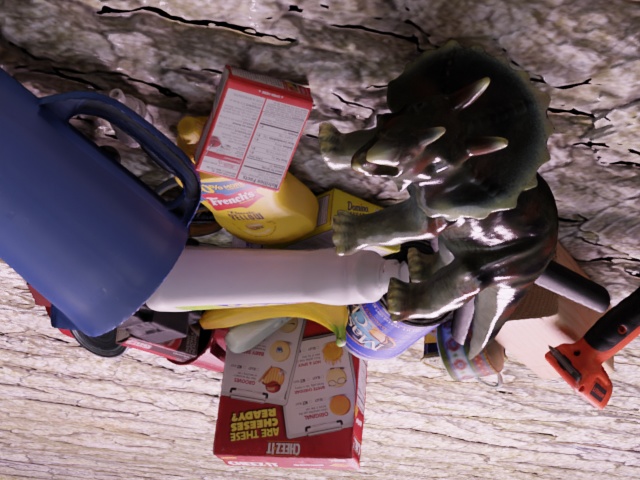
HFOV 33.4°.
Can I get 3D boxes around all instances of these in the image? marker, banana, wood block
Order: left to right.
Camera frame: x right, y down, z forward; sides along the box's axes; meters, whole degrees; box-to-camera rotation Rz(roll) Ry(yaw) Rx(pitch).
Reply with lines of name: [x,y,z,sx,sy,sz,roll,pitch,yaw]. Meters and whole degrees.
marker: [-0.116,-0.023,1.096,0.121,0.020,0.020,0,157,11]
banana: [-0.042,0.073,1.145,0.198,0.069,0.037,2,124,37]
wood block: [0.250,0.080,1.175,0.091,0.090,0.205,-9,153,28]

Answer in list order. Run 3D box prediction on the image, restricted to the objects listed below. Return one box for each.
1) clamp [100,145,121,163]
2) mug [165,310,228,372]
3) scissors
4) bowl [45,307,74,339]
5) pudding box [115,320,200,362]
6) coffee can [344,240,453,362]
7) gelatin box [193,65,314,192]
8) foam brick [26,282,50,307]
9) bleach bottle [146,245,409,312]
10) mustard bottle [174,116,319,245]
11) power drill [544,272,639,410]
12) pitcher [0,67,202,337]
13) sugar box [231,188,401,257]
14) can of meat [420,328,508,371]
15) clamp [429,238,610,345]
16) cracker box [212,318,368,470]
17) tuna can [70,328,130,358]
clamp: [-0.219,-0.042,1.011,0.120,0.039,0.171,-25,173,9]
mug: [-0.136,0.126,1.350,0.117,0.093,0.081,31,-178,38]
scissors: [-0.173,-0.004,1.077,0.202,0.016,0.096,-34,136,30]
bowl: [-0.284,0.094,1.362,0.162,0.055,0.162,4,157,2]
pudding box: [-0.181,0.075,1.219,0.089,0.113,0.039,22,149,-36]
coffee can: [0.080,0.065,1.157,0.102,0.103,0.140,11,156,-13]
gelatin box: [-0.055,-0.089,0.860,0.073,0.030,0.089,13,120,-18]
foam brick: [-0.309,0.043,1.253,0.053,0.051,0.078,6,158,-4]
bleach bottle: [-0.040,0.036,1.033,0.251,0.068,0.102,-1,177,24]
mustard bottle: [-0.076,-0.057,0.957,0.096,0.058,0.191,0,156,22]
power drill: [0.332,0.090,1.106,0.188,0.057,0.184,-47,140,8]
pitcher: [-0.224,-0.050,0.864,0.242,0.149,0.145,44,148,-25]
sugar box: [-0.007,0.001,1.099,0.093,0.048,0.177,22,156,-34]
can of meat: [0.169,0.103,1.251,0.102,0.084,0.057,-16,150,40]
clamp: [0.156,0.020,1.017,0.165,0.036,0.210,-24,122,31]
cracker box: [-0.028,0.157,1.254,0.164,0.213,0.072,-1,156,14]
tuna can: [-0.250,0.095,1.238,0.086,0.033,0.086,12,125,17]
